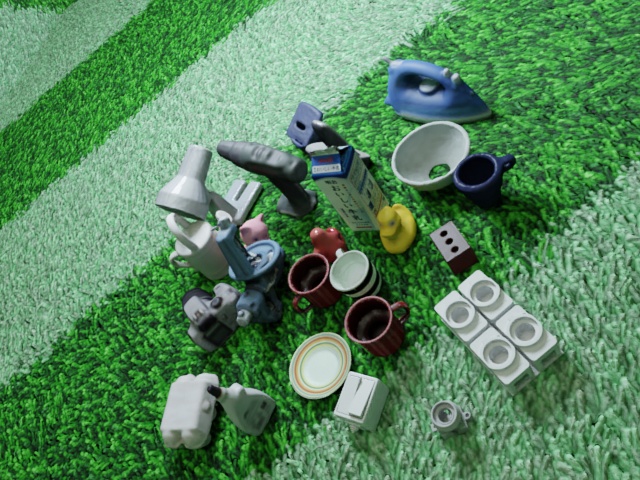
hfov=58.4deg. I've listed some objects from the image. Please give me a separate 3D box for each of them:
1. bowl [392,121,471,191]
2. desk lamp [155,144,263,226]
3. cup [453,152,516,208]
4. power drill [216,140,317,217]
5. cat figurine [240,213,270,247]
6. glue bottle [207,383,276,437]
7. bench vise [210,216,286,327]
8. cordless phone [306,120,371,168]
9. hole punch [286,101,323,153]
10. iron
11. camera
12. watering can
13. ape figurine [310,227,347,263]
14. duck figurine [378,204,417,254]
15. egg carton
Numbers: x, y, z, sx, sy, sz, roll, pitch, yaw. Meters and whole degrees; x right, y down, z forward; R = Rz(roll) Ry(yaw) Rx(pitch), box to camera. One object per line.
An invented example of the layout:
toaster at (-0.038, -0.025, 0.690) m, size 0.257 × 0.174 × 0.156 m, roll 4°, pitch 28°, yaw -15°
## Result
bowl at (0.239, -0.161, 1.190) m, size 0.167 × 0.075 × 0.167 m, roll -17°, pitch 51°, yaw 22°
desk lamp at (-0.272, -0.115, 1.384) m, size 0.117 × 0.214 × 0.203 m, roll 11°, pitch 65°, yaw 37°
cup at (0.321, -0.111, 1.087) m, size 0.117 × 0.095 × 0.091 m, roll -26°, pitch 48°, yaw 14°
power drill at (-0.106, -0.143, 1.302) m, size 0.228 × 0.209 × 0.076 m, roll 12°, pitch 66°, yaw 38°
cat figurine at (-0.159, 0.004, 1.293) m, size 0.128 × 0.118 × 0.067 m, roll -36°, pitch 46°, yaw 5°
glue bottle at (-0.148, 0.296, 1.037) m, size 0.037 × 0.174 × 0.078 m, roll 14°, pitch 67°, yaw 38°
bench vise at (-0.140, 0.061, 1.168) m, size 0.121 × 0.220 × 0.207 m, roll -25°, pitch 48°, yaw 15°
cordless phone at (0.018, -0.220, 1.295) m, size 0.147 × 0.186 × 0.094 m, roll 24°, pitch 73°, yaw 41°
hole punch at (-0.032, -0.278, 1.434) m, size 0.101 × 0.091 × 0.108 m, roll -46°, pitch 46°, yaw -4°
iron at (0.251, -0.343, 1.267) m, size 0.257 × 0.142 × 0.119 m, roll 23°, pitch 72°, yaw 41°
camera at (-0.245, 0.146, 1.256) m, size 0.143 × 0.101 × 0.136 m, roll -47°, pitch 46°, yaw -5°
watering can at (-0.277, -0.001, 1.318) m, size 0.173 × 0.195 × 0.100 m, roll -49°, pitch 47°, yaw -8°
ape figurine at (0.011, 0.004, 1.203) m, size 0.078 × 0.092 × 0.076 m, roll -46°, pitch 46°, yaw -4°
duck figurine at (0.146, -0.035, 1.150) m, size 0.077 × 0.086 × 0.104 m, roll -5°, pitch 56°, yaw 30°
egg carton at (-0.254, 0.341, 1.144) m, size 0.107 × 0.070 × 0.150 m, roll -11°, pitch 53°, yaw 26°
